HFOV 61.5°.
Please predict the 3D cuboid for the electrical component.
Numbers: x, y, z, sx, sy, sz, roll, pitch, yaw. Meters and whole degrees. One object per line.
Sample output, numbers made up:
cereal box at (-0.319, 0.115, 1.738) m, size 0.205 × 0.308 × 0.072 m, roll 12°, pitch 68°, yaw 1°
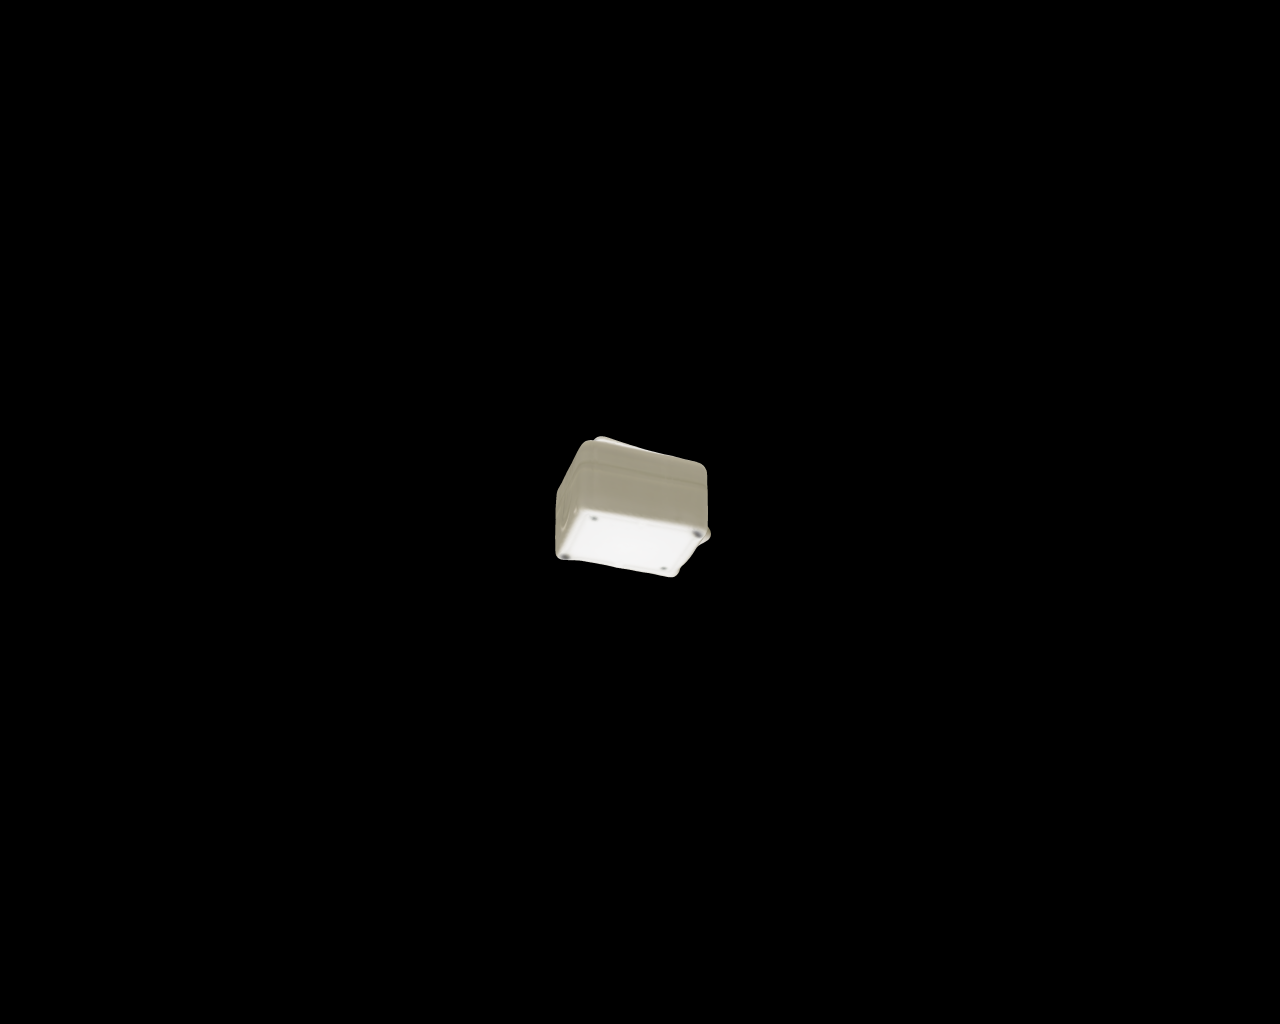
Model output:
electrical component at (0.001, -0.003, 0.650) m, size 0.096 × 0.061 × 0.061 m, roll 11°, pitch -35°, yaw -16°
